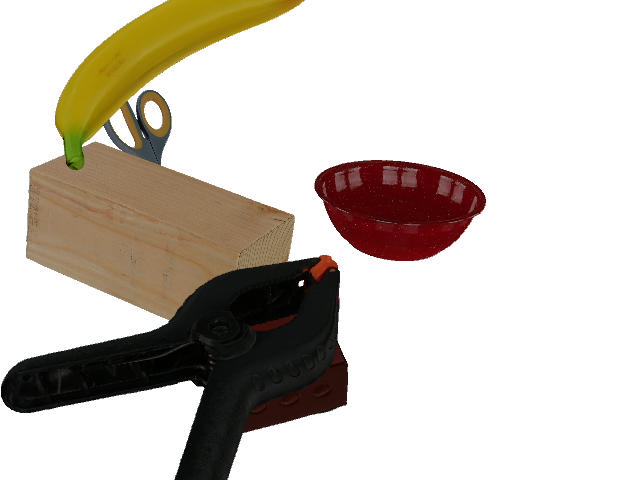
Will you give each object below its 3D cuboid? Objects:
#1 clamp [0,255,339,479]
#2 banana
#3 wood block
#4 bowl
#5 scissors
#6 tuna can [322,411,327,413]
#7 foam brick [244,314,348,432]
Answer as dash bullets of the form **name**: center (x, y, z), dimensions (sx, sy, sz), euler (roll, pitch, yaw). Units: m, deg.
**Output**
- **clamp**: center (-0.043, 0.061, 0.485), dimensions (0.171, 0.039, 0.120), euler (-28, 51, -32)
- **banana**: center (-0.097, -0.117, 0.672), dimensions (0.070, 0.197, 0.037), euler (40, -20, 23)
- **wood block**: center (-0.137, -0.002, 0.899), dimensions (0.206, 0.090, 0.090), euler (21, 28, 21)
- **bowl**: center (0.072, -0.024, 1.010), dimensions (0.162, 0.055, 0.162), euler (4, 25, -2)
- **scissors**: center (-0.174, -0.082, 1.186), dimensions (0.016, 0.201, 0.096), euler (-16, 20, 46)
- **tuna can**: center (-0.016, 0.156, 1.147), dimensions (0.086, 0.034, 0.086), euler (2, 14, -1)
- **foam brick**: center (-0.027, 0.085, 0.709), dimensions (0.078, 0.051, 0.053), euler (-14, -39, -11)
